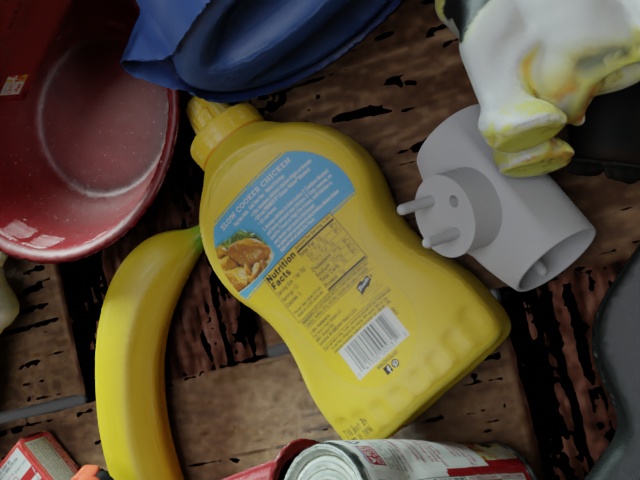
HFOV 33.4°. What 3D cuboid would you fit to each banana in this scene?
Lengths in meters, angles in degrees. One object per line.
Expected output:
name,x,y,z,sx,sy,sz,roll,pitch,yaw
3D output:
banana,-0.089,0.080,0.573,0.070,0.037,0.198,7,95,24

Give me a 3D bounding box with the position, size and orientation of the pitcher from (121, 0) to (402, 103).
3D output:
pitcher,-0.054,-0.201,0.505,0.145,0.148,0.243,-43,71,40

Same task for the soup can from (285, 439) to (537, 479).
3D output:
soup can,0.041,0.123,0.471,0.069,0.102,0.068,-14,72,51

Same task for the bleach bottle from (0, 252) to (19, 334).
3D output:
bleach bottle,-0.234,0.107,0.623,0.102,0.068,0.251,29,101,12

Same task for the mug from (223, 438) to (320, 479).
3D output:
mug,-0.020,0.162,0.526,0.082,0.093,0.117,-26,118,27

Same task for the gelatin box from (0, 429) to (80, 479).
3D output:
gelatin box,-0.157,0.166,0.610,0.089,0.030,0.073,45,109,15

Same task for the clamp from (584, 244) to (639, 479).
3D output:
clamp,0.175,0.079,0.457,0.165,0.036,0.210,8,95,23

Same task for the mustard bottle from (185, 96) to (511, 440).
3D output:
mustard bottle,-0.003,0.001,0.520,0.096,0.058,0.192,-45,75,20

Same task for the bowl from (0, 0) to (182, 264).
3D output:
bowl,-0.133,-0.069,0.575,0.162,0.055,0.162,1,92,24

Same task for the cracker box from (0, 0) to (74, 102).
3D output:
cracker box,-0.177,-0.192,0.486,0.164,0.071,0.214,-42,66,52

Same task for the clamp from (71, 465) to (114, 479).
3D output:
clamp,-0.085,0.198,0.558,0.120,0.039,0.171,-8,109,13
